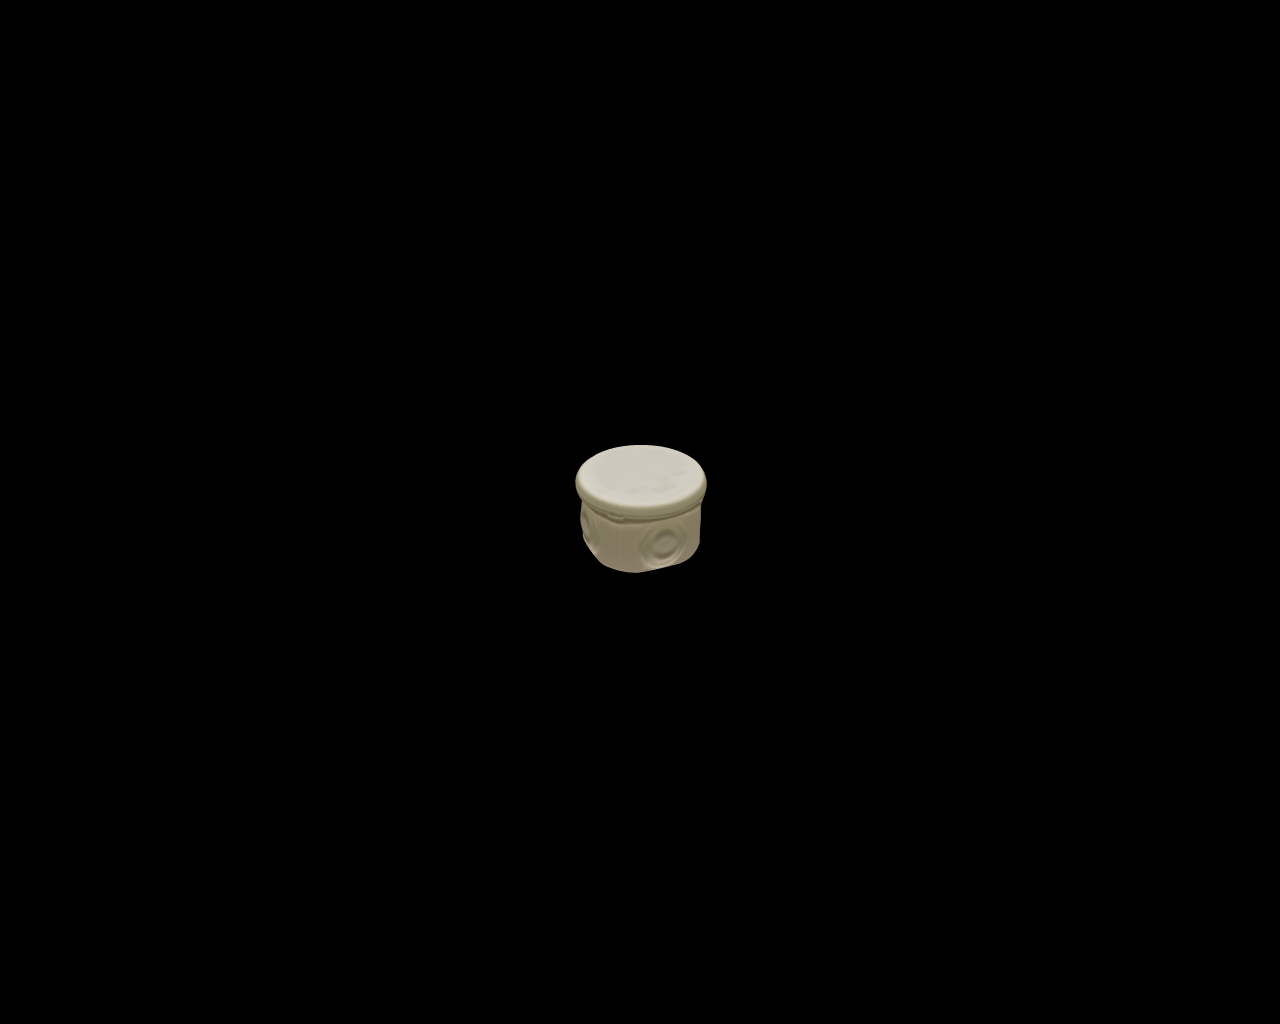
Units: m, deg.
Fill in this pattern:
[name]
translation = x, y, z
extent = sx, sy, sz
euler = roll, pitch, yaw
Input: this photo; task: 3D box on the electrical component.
[electrical component]
translation = 0.001, -0.003, 0.650
extent = 0.080, 0.050, 0.080
euler = 0, 31, 0
